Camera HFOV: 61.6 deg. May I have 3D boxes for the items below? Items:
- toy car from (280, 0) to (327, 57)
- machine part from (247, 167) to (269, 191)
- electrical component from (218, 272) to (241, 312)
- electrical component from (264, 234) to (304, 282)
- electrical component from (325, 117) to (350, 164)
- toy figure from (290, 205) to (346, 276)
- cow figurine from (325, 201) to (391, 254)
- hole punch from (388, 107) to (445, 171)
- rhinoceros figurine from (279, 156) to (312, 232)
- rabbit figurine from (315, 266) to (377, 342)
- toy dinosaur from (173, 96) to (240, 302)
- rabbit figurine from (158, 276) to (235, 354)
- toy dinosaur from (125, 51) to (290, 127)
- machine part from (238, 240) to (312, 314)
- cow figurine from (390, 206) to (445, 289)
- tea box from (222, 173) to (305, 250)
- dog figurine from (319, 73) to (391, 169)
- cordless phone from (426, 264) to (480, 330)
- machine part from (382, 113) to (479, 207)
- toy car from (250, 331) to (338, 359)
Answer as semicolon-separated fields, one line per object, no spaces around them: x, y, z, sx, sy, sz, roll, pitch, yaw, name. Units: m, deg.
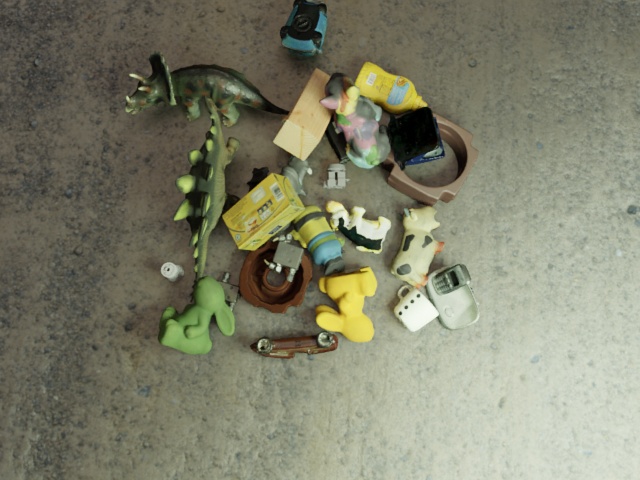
-0.038;-0.537;1.393;0.109;0.103;0.161;13;74;4;toy car
-0.157;-0.111;1.322;0.039;0.084;0.138;12;88;-37;machine part
-0.222;0.125;1.291;0.063;0.021;0.094;15;77;2;electrical component
-0.081;0.036;1.243;0.078;0.045;0.102;23;80;7;electrical component
0.078;-0.271;1.363;0.115;0.058;0.134;-20;79;-7;electrical component
0.001;-0.005;1.274;0.082;0.089;0.180;2;44;-42;toy figure
0.082;-0.032;1.310;0.167;0.068;0.098;21;85;4;cow figurine
0.230;-0.237;1.267;0.116;0.092;0.142;-16;80;27;hole punch
-0.078;-0.112;1.303;0.073;0.112;0.190;18;91;31;rhinoceros figurine
0.067;0.160;1.247;0.162;0.122;0.173;-16;98;-1;rabbit figurine
-0.267;-0.092;1.249;0.105;0.198;0.470;8;111;12;toy dinosaur
-0.268;0.171;1.220;0.159;0.121;0.170;29;94;-11;rabbit figurine
-0.265;-0.370;1.310;0.405;0.192;0.131;0;80;0;toy dinosaur
-0.105;0.090;1.284;0.179;0.056;0.179;0;79;0;machine part
0.229;0.006;1.296;0.127;0.085;0.195;26;79;-2;cow figurine
-0.130;-0.062;1.227;0.169;0.068;0.098;-36;70;23;tea box
0.077;-0.272;1.218;0.109;0.219;0.191;-18;77;18;dog figurine
0.320;0.124;1.219;0.089;0.184;0.146;-19;79;-9;cordless phone
0.271;-0.199;1.336;0.201;0.087;0.201;29;79;7;machine part
-0.058;0.244;1.234;0.202;0.089;0.053;-6;75;-3;toy car
